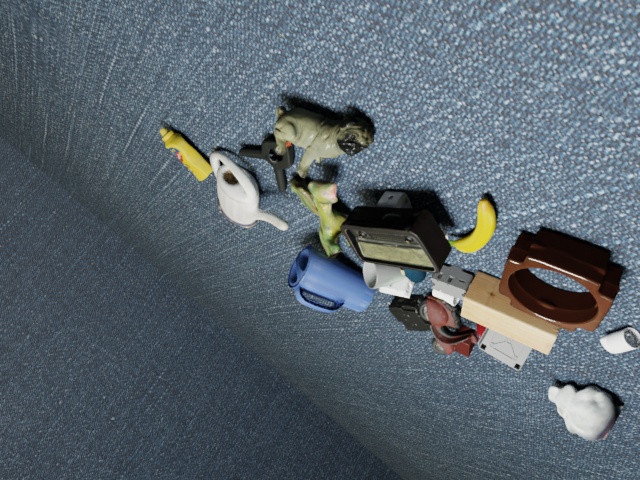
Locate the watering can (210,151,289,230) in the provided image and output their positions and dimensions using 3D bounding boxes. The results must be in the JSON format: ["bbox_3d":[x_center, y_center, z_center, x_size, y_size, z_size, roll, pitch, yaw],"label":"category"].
[{"bbox_3d":[-0.213,-0.109,1.489,0.351,0.105,0.219,48,156,19],"label":"watering can"}]

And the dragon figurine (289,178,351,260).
[{"bbox_3d":[0.004,-0.069,1.366,0.243,0.123,0.407,56,167,2],"label":"dragon figurine"}]

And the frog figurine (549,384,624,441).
[{"bbox_3d":[0.664,0.424,1.314,0.161,0.124,0.135,33,121,27],"label":"frog figurine"}]
